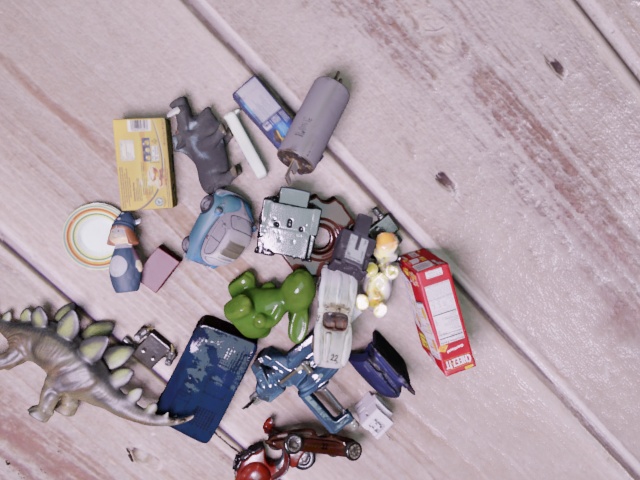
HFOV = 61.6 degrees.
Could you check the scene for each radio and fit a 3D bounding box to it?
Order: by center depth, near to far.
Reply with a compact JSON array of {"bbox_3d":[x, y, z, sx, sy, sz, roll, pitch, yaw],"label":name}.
[{"bbox_3d":[-0.230,0.275,1.083,0.131,0.073,0.229,26,92,-9],"label":"radio"}]

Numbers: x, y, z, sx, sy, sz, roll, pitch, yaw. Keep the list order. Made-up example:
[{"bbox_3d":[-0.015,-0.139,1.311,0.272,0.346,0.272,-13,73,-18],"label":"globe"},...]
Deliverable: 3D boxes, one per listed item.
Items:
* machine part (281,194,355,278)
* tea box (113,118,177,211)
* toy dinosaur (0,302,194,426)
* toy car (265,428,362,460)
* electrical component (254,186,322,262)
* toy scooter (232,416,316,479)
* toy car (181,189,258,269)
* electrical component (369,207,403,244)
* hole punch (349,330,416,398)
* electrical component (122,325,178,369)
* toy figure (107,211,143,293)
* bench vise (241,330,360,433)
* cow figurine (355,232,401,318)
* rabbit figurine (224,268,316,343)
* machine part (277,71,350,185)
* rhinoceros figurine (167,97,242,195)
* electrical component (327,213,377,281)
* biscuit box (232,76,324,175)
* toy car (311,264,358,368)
[{"bbox_3d":[-0.002,-0.003,1.079,0.179,0.056,0.179,-1,98,-6],"label":"machine part"},{"bbox_3d":[-0.328,-0.142,1.014,0.098,0.068,0.169,-2,99,-6],"label":"tea box"},{"bbox_3d":[-0.466,0.244,1.020,0.471,0.105,0.198,37,91,-3],"label":"toy dinosaur"},{"bbox_3d":[-0.011,0.407,1.077,0.202,0.089,0.053,18,71,-24],"label":"toy car"},{"bbox_3d":[-0.059,-0.032,1.015,0.115,0.058,0.134,9,96,-7],"label":"electrical component"},{"bbox_3d":[-0.111,0.447,1.119,0.184,0.075,0.135,-30,101,-5],"label":"toy scooter"},{"bbox_3d":[-0.184,-0.008,1.018,0.109,0.103,0.161,29,96,-44],"label":"toy car"},{"bbox_3d":[0.127,-0.020,1.109,0.063,0.021,0.094,-39,101,0],"label":"electrical component"},{"bbox_3d":[0.119,0.265,1.105,0.092,0.116,0.142,-37,100,8],"label":"hole punch"},{"bbox_3d":[-0.335,0.214,1.074,0.078,0.045,0.102,-40,100,-2],"label":"electrical component"},{"bbox_3d":[-0.365,0.021,1.005,0.064,0.058,0.154,-4,86,-15],"label":"toy figure"},{"bbox_3d":[-0.021,0.303,1.086,0.223,0.129,0.240,-40,92,-4],"label":"bench vise"},{"bbox_3d":[0.124,0.067,1.086,0.068,0.098,0.167,16,91,10],"label":"cow figurine"},{"bbox_3d":[-0.078,0.127,1.042,0.170,0.121,0.159,-26,111,13],"label":"rabbit figurine"},{"bbox_3d":[-0.011,-0.210,0.982,0.079,0.079,0.243,30,71,-10],"label":"machine part"},{"bbox_3d":[-0.222,-0.182,1.024,0.112,0.073,0.190,-20,102,7],"label":"rhinoceros figurine"},{"bbox_3d":[0.066,0.010,1.030,0.075,0.047,0.119,19,62,-9],"label":"electrical component"},{"bbox_3d":[-0.080,-0.217,1.037,0.059,0.063,0.202,-41,101,-1],"label":"biscuit box"},{"bbox_3d":[0.028,0.143,1.030,0.073,0.056,0.201,8,79,-8],"label":"toy car"}]
